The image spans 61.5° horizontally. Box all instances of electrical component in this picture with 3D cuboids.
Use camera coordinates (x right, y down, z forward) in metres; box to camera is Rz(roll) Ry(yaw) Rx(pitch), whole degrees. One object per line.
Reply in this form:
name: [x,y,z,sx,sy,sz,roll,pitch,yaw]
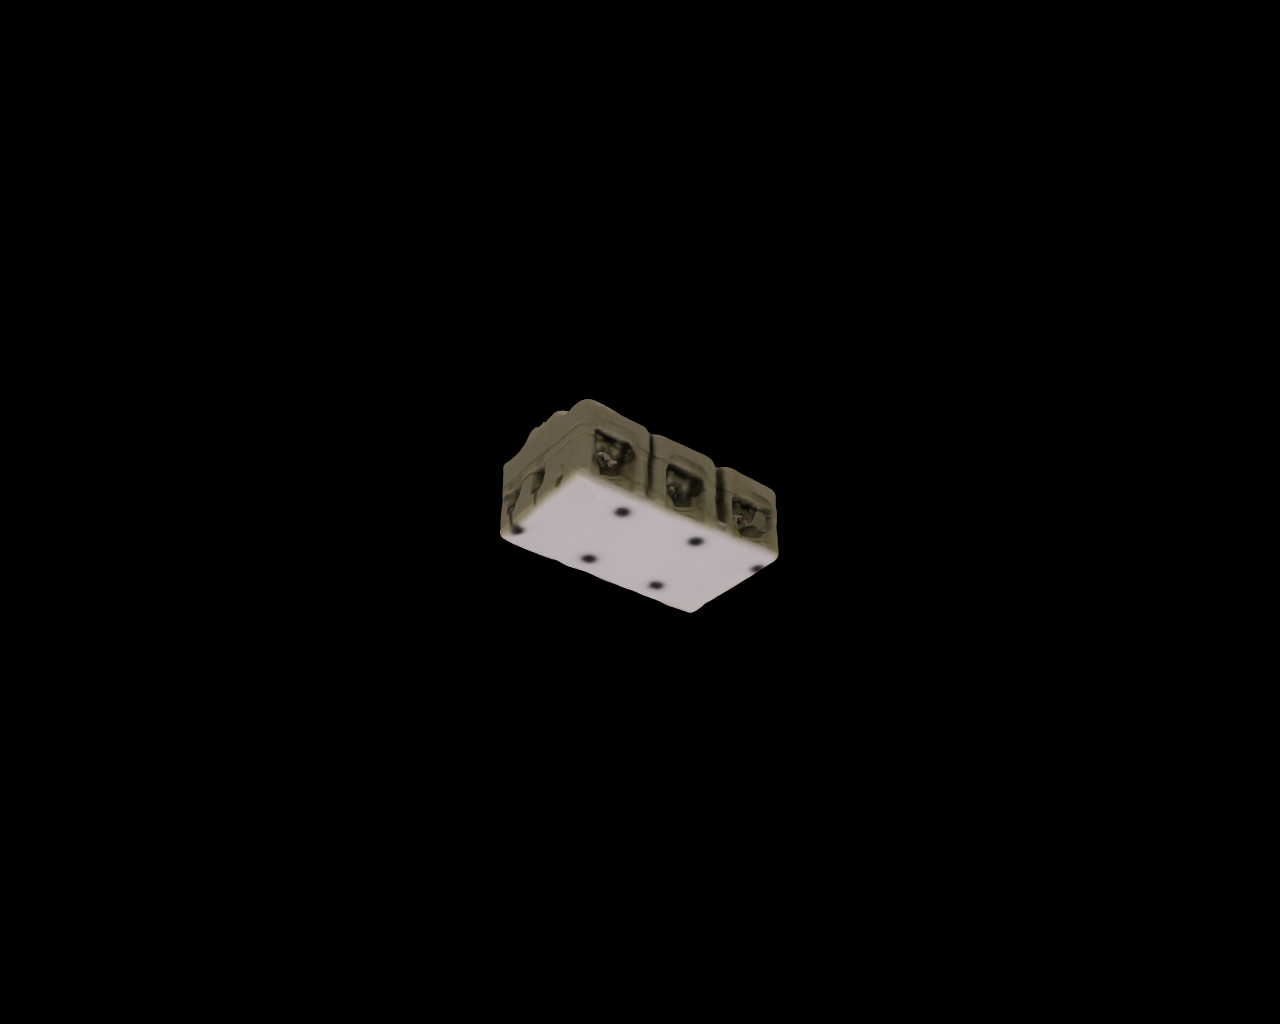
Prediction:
electrical component: [0.001,-0.003,0.650,0.150,0.062,0.089,24,-41,-31]
